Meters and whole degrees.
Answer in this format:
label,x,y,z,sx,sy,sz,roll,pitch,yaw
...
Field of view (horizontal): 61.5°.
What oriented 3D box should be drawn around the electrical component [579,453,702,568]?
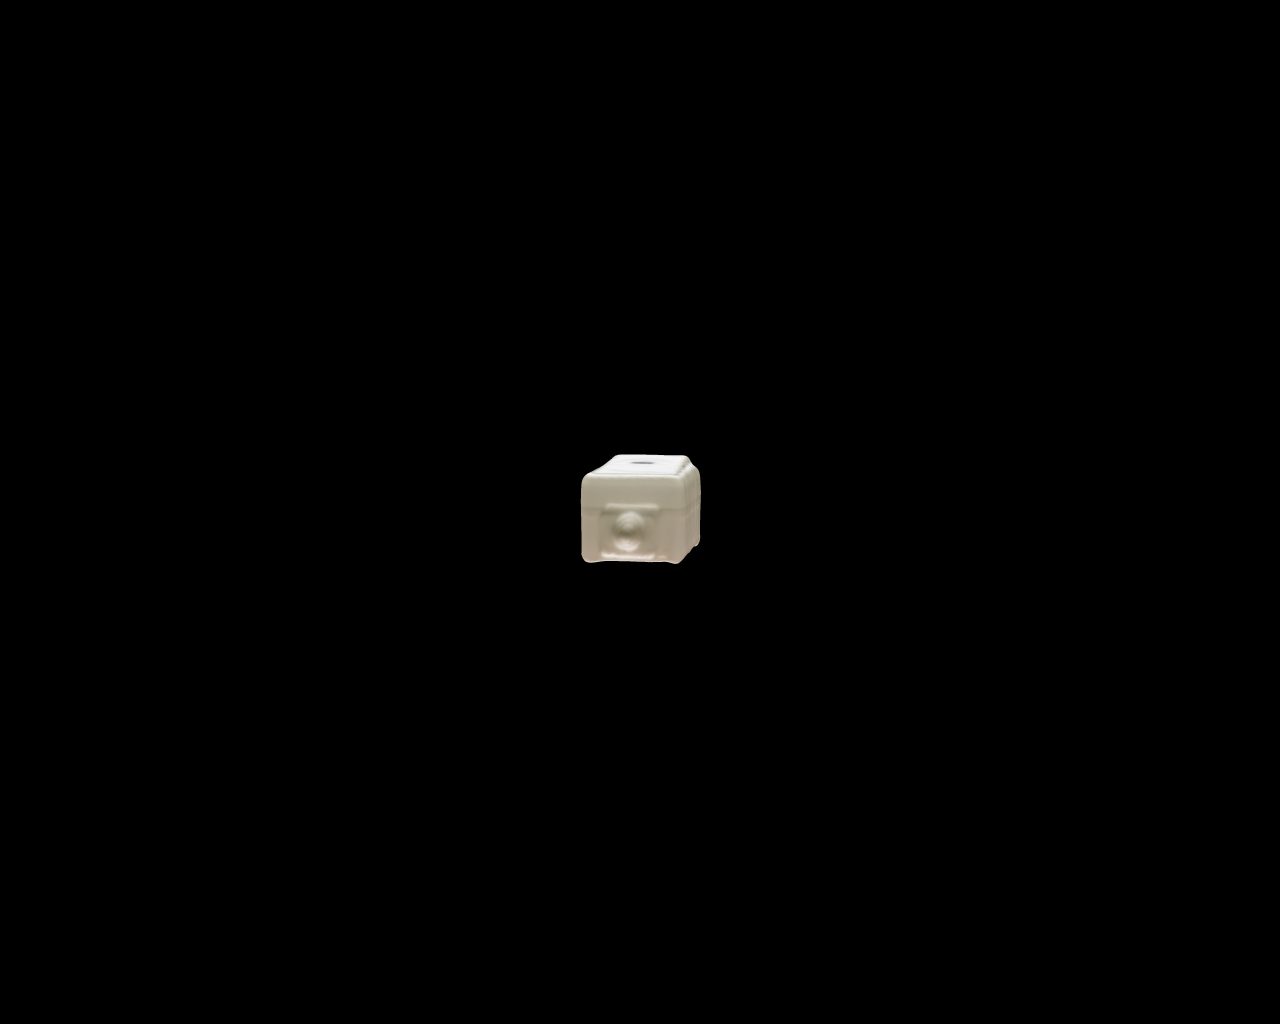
label,x,y,z,sx,sy,sz,roll,pitch,yaw
electrical component,0.001,-0.003,0.650,0.062,0.061,0.096,1,7,11
